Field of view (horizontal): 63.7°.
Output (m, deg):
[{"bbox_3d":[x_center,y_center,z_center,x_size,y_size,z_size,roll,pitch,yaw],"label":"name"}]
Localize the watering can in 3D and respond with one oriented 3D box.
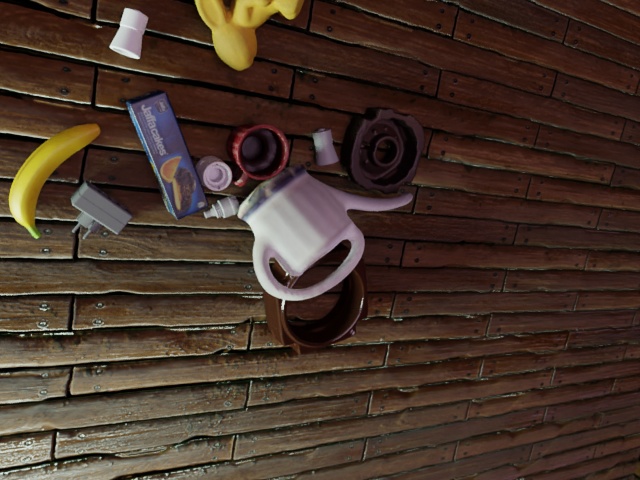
[{"bbox_3d":[0.003,-0.047,0.937,0.353,0.102,0.224,-41,88,-28],"label":"watering can"}]
